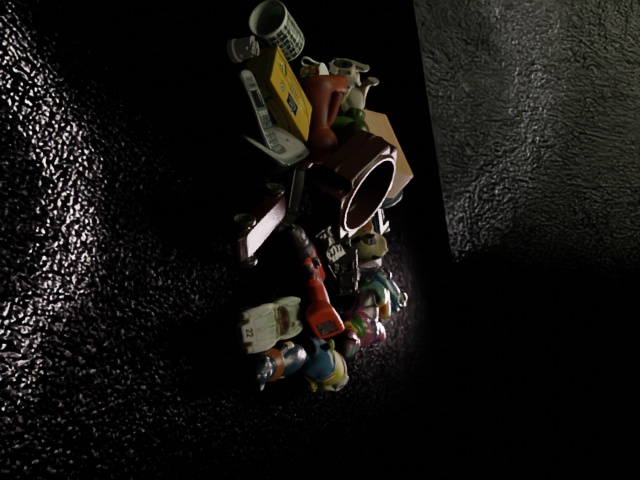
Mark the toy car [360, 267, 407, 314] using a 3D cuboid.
[{"bbox_3d":[0.161,0.154,1.474,0.103,0.109,0.161,-54,127,-36],"label":"toy car"}]

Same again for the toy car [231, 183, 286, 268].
[{"bbox_3d":[-0.107,-0.028,0.917,0.202,0.053,0.089,-56,155,-57],"label":"toy car"}]

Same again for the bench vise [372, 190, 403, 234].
[{"bbox_3d":[0.146,-0.096,1.451,0.223,0.129,0.240,-55,144,-34],"label":"bench vise"}]

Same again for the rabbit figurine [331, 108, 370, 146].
[{"bbox_3d":[0.054,-0.233,1.250,0.170,0.121,0.159,-142,-119,-68],"label":"rabbit figurine"}]

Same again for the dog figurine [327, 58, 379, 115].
[{"bbox_3d":[0.065,-0.367,1.434,0.190,0.121,0.172,102,-25,-46],"label":"dog figurine"}]

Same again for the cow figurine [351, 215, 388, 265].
[{"bbox_3d":[0.105,-0.004,1.334,0.194,0.127,0.085,32,50,-50],"label":"cow figurine"}]

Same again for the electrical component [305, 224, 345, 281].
[{"bbox_3d":[0.014,0.026,1.134,0.048,0.075,0.119,-37,107,-21],"label":"electrical component"}]

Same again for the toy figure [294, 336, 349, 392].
[{"bbox_3d":[0.003,0.243,1.077,0.180,0.082,0.089,54,38,-46],"label":"toy figure"}]

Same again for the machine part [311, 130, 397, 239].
[{"bbox_3d":[0.075,-0.115,1.149,0.201,0.087,0.200,-46,156,-27],"label":"machine part"}]

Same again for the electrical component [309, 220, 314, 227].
[{"bbox_3d":[-0.002,-0.004,1.213,0.063,0.021,0.094,-40,121,-64],"label":"electrical component"}]

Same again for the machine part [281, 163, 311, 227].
[{"bbox_3d":[-0.056,-0.085,1.053,0.084,0.039,0.138,20,83,-66],"label":"machine part"}]

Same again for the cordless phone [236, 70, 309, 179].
[{"bbox_3d":[-0.098,-0.212,0.961,0.146,0.089,0.184,-46,122,-63],"label":"cordless phone"}]

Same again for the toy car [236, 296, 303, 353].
[{"bbox_3d":[-0.083,0.141,0.919,0.201,0.056,0.073,-6,89,-69],"label":"toy car"}]

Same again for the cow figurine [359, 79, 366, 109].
[{"bbox_3d":[0.093,-0.394,1.517,0.098,0.068,0.167,-59,139,-66],"label":"cow figurine"}]

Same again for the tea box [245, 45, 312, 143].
[{"bbox_3d":[-0.080,-0.273,1.037,0.169,0.068,0.098,54,35,-52],"label":"tea box"}]

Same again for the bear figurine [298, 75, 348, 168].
[{"bbox_3d":[0.003,-0.258,1.177,0.132,0.120,0.195,-42,124,-69],"label":"bear figurine"}]

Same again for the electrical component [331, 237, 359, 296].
[{"bbox_3d":[0.053,0.054,1.228,0.115,0.058,0.134,-129,-145,-83],"label":"electrical component"}]

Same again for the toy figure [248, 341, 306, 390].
[{"bbox_3d":[-0.077,0.211,0.916,0.154,0.058,0.064,3,75,-63],"label":"toy figure"}]

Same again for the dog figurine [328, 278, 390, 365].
[{"bbox_3d":[0.077,0.184,1.235,0.219,0.109,0.191,9,89,-65],"label":"dog figurine"}]
